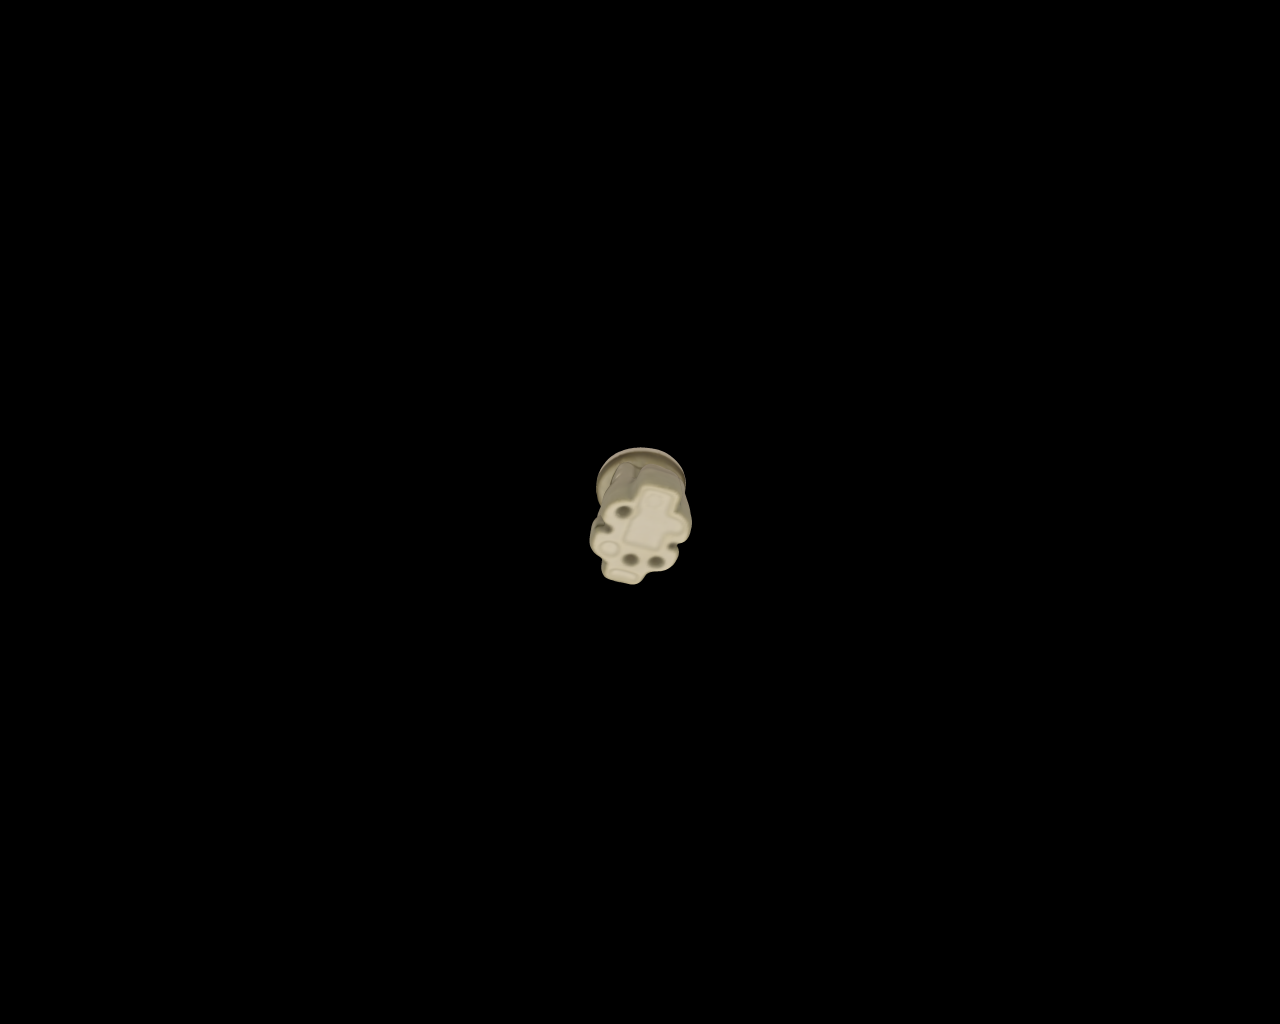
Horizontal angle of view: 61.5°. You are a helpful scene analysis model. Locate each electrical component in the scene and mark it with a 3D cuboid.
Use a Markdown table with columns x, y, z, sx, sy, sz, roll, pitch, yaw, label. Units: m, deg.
| x | y | z | sx | sy | sz | roll | pitch | yaw | label |
| --- | --- | --- | --- | --- | --- | --- | --- | --- | --- |
| 0.001 | -0.003 | 0.650 | 0.058 | 0.078 | 0.057 | 15 | 36 | -11 | electrical component |
